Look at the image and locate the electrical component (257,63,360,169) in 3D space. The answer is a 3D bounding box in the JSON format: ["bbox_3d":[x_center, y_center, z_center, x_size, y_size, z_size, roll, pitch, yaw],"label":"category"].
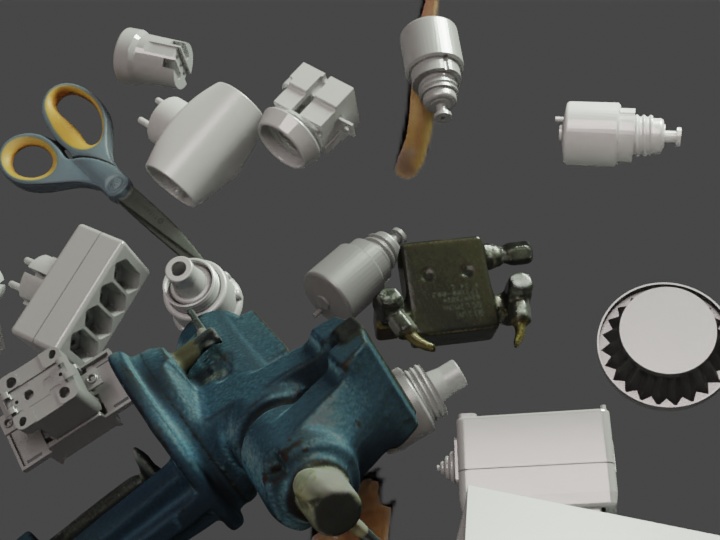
[{"bbox_3d":[-0.036,-0.102,0.727,0.066,0.048,0.055,31,67,24],"label":"electrical component"}]

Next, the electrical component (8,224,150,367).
[{"bbox_3d":[-0.196,0.013,0.704,0.076,0.047,0.083,21,71,21],"label":"electrical component"}]

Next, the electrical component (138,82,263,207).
[{"bbox_3d":[-0.119,-0.094,0.741,0.079,0.044,0.077,32,75,24],"label":"electrical component"}]

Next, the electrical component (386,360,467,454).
[{"bbox_3d":[0.032,0.075,0.626,0.062,0.043,0.043,-30,62,-5],"label":"electrical component"}]

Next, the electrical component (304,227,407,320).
[{"bbox_3d":[0.000,0.000,0.673,0.040,0.040,0.078,34,58,25],"label":"electrical component"}]

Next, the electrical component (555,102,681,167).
[{"bbox_3d":[0.162,-0.085,0.678,0.078,0.040,0.040,4,65,14],"label":"electrical component"}]

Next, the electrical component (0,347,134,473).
[{"bbox_3d":[-0.185,0.082,0.659,0.081,0.063,0.042,-33,63,-5],"label":"electrical component"}]

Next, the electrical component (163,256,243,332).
[{"bbox_3d":[-0.104,0.013,0.676,0.048,0.062,0.048,-5,63,10],"label":"electrical component"}]

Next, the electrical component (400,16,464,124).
[{"bbox_3d":[0.050,-0.134,0.726,0.040,0.040,0.078,-11,63,7],"label":"electrical component"}]

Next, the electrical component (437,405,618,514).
[{"bbox_3d":[0.090,0.114,0.584,0.096,0.061,0.061,-5,63,10],"label":"electrical component"}]

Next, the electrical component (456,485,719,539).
[{"bbox_3d":[0.135,0.174,0.501,0.186,0.060,0.105,11,25,3],"label":"electrical component"}]

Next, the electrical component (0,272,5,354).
[{"bbox_3d":[-0.260,0.014,0.708,0.047,0.083,0.075,6,28,15],"label":"electrical component"}]

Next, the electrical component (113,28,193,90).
[{"bbox_3d":[-0.149,-0.152,0.780,0.046,0.040,0.040,13,68,11],"label":"electrical component"}]
